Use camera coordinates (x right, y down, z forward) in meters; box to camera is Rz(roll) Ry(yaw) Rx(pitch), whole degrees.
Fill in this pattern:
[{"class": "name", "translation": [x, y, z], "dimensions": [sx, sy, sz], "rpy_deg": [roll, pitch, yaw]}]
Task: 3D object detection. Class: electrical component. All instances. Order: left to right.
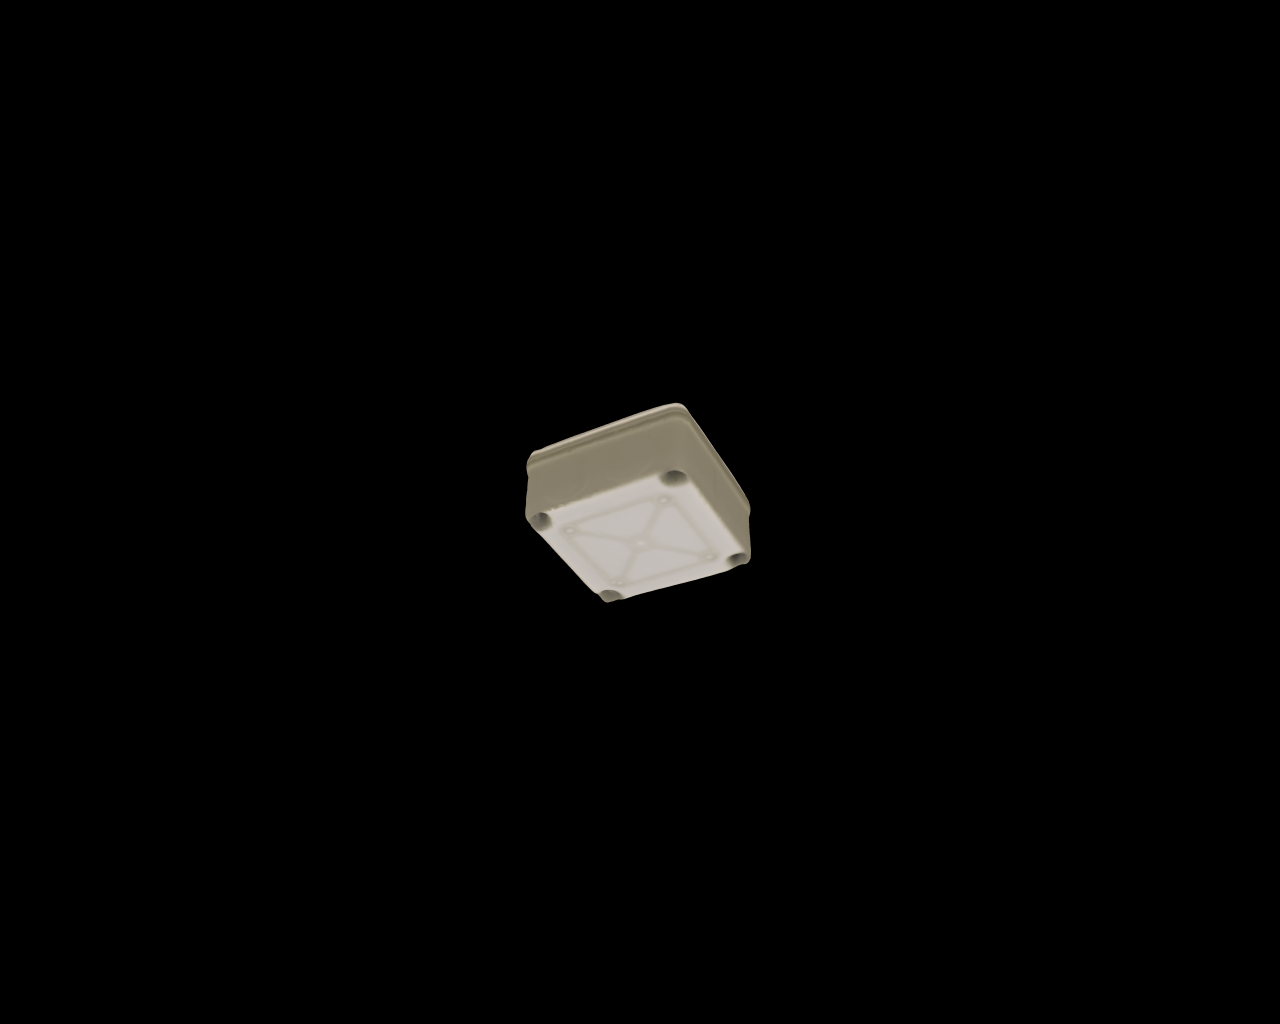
[{"class": "electrical component", "translation": [0.001, -0.003, 0.650], "dimensions": [0.108, 0.056, 0.108], "rpy_deg": [-17, -41, 21]}]
